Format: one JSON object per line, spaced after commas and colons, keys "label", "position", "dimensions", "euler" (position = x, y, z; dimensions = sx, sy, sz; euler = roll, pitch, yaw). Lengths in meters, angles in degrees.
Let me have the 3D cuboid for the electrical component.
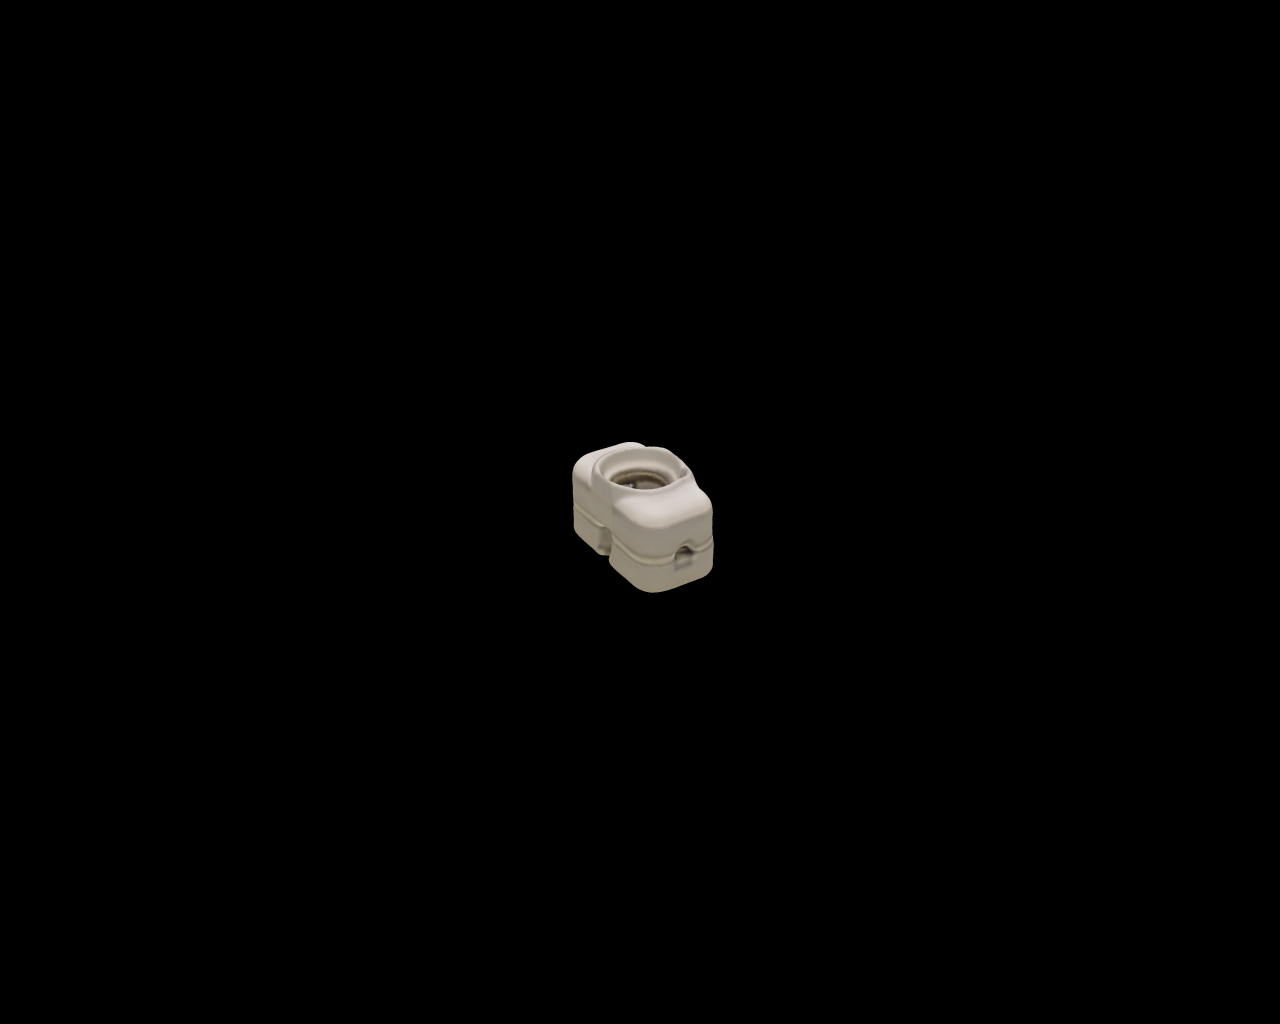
{"label": "electrical component", "position": [0.001, -0.003, 0.650], "dimensions": [0.054, 0.059, 0.095], "euler": [-18, 36, -27]}
